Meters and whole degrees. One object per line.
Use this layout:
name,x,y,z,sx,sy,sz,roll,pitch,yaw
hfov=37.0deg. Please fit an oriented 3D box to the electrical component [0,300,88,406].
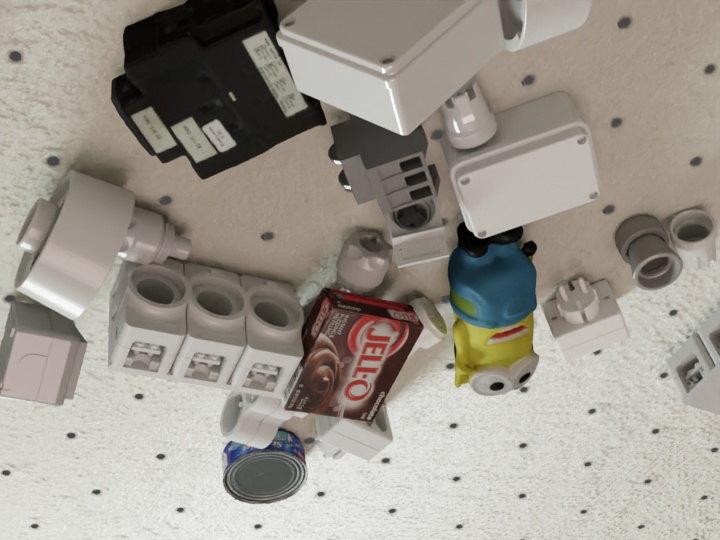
electrical component,-0.267,0.067,0.894,0.061,0.096,0.061,13,99,-23

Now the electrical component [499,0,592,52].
electrical component,0.119,-0.206,0.716,0.060,0.108,0.108,-15,133,-6

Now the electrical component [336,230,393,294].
electrical component,0.000,0.000,0.918,0.043,0.043,0.062,8,131,-19

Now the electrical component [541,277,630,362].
electrical component,0.203,0.036,0.991,0.066,0.047,0.076,-22,132,9

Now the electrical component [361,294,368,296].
electrical component,-0.007,0.049,0.965,0.040,0.040,0.046,1,137,-13

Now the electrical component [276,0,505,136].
electrical component,0.021,-0.154,0.712,0.109,0.109,0.056,-44,140,-23

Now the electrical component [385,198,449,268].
electrical component,0.043,-0.040,0.871,0.042,0.081,0.063,-12,162,1

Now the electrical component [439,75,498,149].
electrical component,0.080,-0.123,0.827,0.040,0.040,0.046,-21,126,8

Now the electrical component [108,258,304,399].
electrical component,-0.128,0.043,0.899,0.150,0.089,0.061,12,128,-22

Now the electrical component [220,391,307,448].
electrical component,-0.066,0.115,1.003,0.074,0.052,0.138,21,124,-28

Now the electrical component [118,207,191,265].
electrical component,-0.167,-0.024,0.861,0.062,0.043,0.043,17,126,-27

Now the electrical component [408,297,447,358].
electrical component,0.045,0.056,0.978,0.055,0.045,0.045,-34,130,18

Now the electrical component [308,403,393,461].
electrical component,-0.019,0.160,1.058,0.066,0.047,0.077,29,121,-32

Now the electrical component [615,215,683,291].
electrical component,0.254,-0.016,0.949,0.045,0.055,0.045,-6,133,-7

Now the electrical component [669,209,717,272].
electrical component,0.300,-0.025,0.963,0.040,0.040,0.046,-21,139,7

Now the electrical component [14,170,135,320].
electrical component,-0.222,-0.024,0.810,0.060,0.108,0.108,26,122,-23

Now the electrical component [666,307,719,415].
electrical component,0.385,0.071,1.052,0.089,0.061,0.150,17,126,-25

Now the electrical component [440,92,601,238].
electrical component,0.129,-0.082,0.861,0.113,0.057,0.078,-19,133,6
